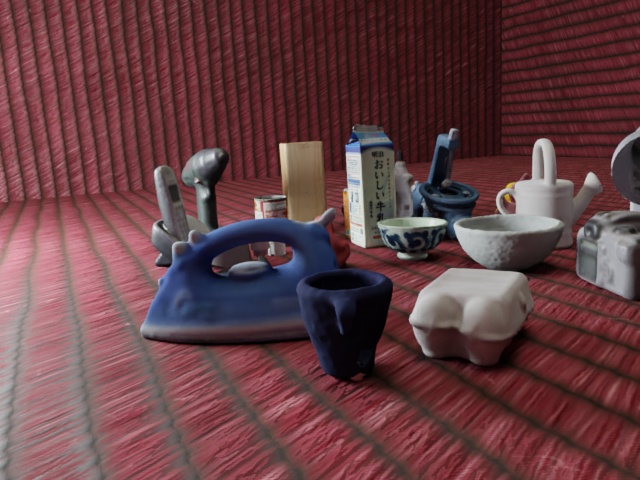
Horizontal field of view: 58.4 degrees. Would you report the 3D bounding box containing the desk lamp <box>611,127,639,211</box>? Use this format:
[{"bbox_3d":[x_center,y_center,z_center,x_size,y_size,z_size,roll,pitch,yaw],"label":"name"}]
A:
[{"bbox_3d":[0.545,-0.086,0.946,0.117,0.213,0.204,2,13,27],"label":"desk lamp"}]

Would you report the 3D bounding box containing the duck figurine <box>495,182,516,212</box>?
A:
[{"bbox_3d":[0.447,-0.090,1.329,0.105,0.086,0.077,-14,15,-43],"label":"duck figurine"}]

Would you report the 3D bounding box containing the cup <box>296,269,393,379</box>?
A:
[{"bbox_3d":[0.026,0.085,0.538,0.091,0.095,0.118,-3,11,1],"label":"cup"}]

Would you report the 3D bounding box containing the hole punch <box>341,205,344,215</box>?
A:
[{"bbox_3d":[0.102,-0.085,1.394,0.101,0.091,0.108,-3,11,3],"label":"hole punch"}]

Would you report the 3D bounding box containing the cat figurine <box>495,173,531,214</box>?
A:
[{"bbox_3d":[0.421,-0.083,1.220,0.128,0.118,0.067,-11,13,-33],"label":"cat figurine"}]

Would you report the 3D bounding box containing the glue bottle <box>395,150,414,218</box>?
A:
[{"bbox_3d":[0.197,-0.131,1.384,0.077,0.173,0.037,3,13,31],"label":"glue bottle"}]

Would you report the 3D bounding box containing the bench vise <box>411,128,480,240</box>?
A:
[{"bbox_3d":[0.239,-0.119,1.190,0.122,0.220,0.206,-12,14,-36],"label":"bench vise"}]

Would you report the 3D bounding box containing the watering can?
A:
[{"bbox_3d":[0.414,-0.087,1.040,0.173,0.194,0.100,-6,12,-13],"label":"watering can"}]

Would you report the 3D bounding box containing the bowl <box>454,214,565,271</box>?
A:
[{"bbox_3d":[0.297,0.007,0.908,0.167,0.075,0.167,-3,11,1],"label":"bowl"}]

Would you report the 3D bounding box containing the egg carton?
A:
[{"bbox_3d":[0.164,0.076,0.608,0.107,0.069,0.151,3,13,29],"label":"egg carton"}]

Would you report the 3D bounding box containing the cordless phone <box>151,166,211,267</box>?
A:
[{"bbox_3d":[-0.258,-0.051,1.080,0.094,0.185,0.148,-1,11,10],"label":"cordless phone"}]

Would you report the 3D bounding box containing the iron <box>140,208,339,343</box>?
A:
[{"bbox_3d":[-0.091,0.039,0.685,0.258,0.141,0.118,-4,11,-5],"label":"iron"}]

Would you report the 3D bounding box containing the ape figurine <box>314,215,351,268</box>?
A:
[{"bbox_3d":[0.009,0.003,0.967,0.077,0.092,0.076,3,13,28],"label":"ape figurine"}]

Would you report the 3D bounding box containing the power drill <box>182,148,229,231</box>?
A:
[{"bbox_3d":[-0.236,-0.093,1.227,0.076,0.208,0.228,-10,13,-28],"label":"power drill"}]

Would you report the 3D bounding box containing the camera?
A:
[{"bbox_3d":[0.438,0.011,0.776,0.137,0.101,0.143,-4,11,-4],"label":"camera"}]
